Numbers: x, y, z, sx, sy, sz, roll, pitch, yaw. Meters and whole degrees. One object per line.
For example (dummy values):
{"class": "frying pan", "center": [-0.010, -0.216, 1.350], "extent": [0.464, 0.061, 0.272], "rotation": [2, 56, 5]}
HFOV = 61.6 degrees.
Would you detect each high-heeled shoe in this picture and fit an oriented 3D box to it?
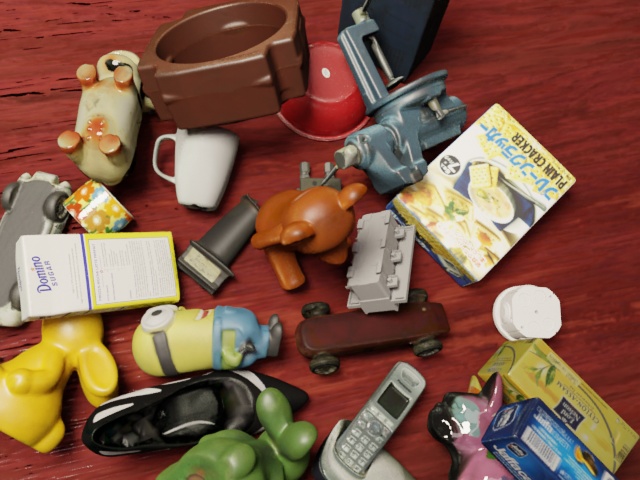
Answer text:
{"class": "high-heeled shoe", "center": [-0.133, 0.196, 0.615], "extent": [0.249, 0.145, 0.086], "rotation": [-9, 79, -7]}

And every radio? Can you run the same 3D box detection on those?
{"class": "radio", "center": [0.101, -0.326, 0.725], "extent": [0.131, 0.229, 0.073], "rotation": [34, 75, 7]}

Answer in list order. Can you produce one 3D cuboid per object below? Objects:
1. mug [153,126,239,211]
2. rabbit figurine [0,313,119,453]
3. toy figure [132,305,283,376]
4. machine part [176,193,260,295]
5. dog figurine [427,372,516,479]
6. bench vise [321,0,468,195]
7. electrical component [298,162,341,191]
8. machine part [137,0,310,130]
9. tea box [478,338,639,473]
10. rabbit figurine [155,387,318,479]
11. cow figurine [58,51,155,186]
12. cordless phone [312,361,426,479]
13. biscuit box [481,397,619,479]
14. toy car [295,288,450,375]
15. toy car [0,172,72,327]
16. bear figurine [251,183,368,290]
{"class": "mug", "center": [-0.167, -0.096, 0.715], "extent": [0.110, 0.081, 0.107], "rotation": [7, 84, -11]}
{"class": "rabbit figurine", "center": [-0.312, 0.144, 0.628], "extent": [0.162, 0.122, 0.173], "rotation": [26, 57, -3]}
{"class": "toy figure", "center": [-0.139, 0.125, 0.666], "extent": [0.180, 0.082, 0.089], "rotation": [4, 74, -8]}
{"class": "machine part", "center": [-0.127, 0.001, 0.719], "extent": [0.084, 0.039, 0.139], "rotation": [34, 77, 11]}
{"class": "dog figurine", "center": [0.227, 0.277, 0.659], "extent": [0.192, 0.108, 0.219], "rotation": [5, 74, -4]}
{"class": "bench vise", "center": [0.083, -0.188, 0.712], "extent": [0.224, 0.129, 0.240], "rotation": [-26, 93, -17]}
{"class": "electrical component", "center": [-0.002, -0.065, 0.755], "extent": [0.063, 0.021, 0.094], "rotation": [-1, 77, -7]}
{"class": "machine part", "center": [-0.116, -0.232, 0.695], "extent": [0.202, 0.087, 0.201], "rotation": [-7, 44, 7]}
{"class": "tea box", "center": [0.299, 0.208, 0.686], "extent": [0.170, 0.098, 0.068], "rotation": [44, 75, 6]}
{"class": "rabbit figurine", "center": [-0.073, 0.244, 0.603], "extent": [0.121, 0.170, 0.159], "rotation": [37, 109, 27]}
{"class": "cow figurine", "center": [-0.259, -0.160, 0.683], "extent": [0.085, 0.127, 0.195], "rotation": [2, 64, -6]}
{"class": "cordless phone", "center": [0.091, 0.256, 0.661], "extent": [0.146, 0.088, 0.184], "rotation": [41, 72, 4]}
{"class": "biscuit box", "center": [0.273, 0.265, 0.584], "extent": [0.202, 0.063, 0.059], "rotation": [46, 56, 3]}
{"class": "toy car", "center": [0.068, 0.119, 0.704], "extent": [0.202, 0.053, 0.089], "rotation": [-7, 57, -10]}
{"class": "toy car", "center": [-0.376, 0.008, 0.680], "extent": [0.074, 0.056, 0.201], "rotation": [12, 74, 3]}
{"class": "bear figurine", "center": [-0.004, -0.005, 0.636], "extent": [0.120, 0.196, 0.131], "rotation": [-38, 110, -16]}
